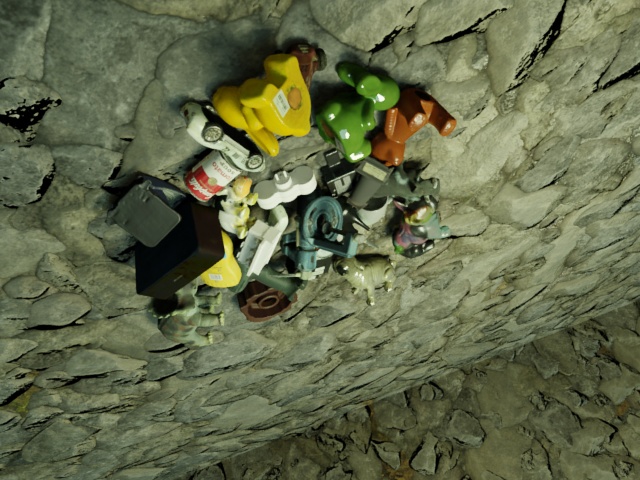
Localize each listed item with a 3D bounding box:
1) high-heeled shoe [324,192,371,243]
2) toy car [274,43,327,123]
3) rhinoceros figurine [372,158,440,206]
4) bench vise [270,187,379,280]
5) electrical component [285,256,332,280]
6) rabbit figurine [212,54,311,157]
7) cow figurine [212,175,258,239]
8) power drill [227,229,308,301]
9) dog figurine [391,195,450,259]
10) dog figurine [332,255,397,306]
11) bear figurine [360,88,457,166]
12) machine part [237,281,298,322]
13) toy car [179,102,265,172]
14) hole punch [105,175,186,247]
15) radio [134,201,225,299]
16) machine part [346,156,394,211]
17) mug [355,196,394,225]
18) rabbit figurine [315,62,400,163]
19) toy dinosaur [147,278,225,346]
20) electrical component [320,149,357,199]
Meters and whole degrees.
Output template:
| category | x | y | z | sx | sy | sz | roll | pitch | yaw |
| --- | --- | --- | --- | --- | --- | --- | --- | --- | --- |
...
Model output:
| category | x | y | z | sx | sy | sz | roll | pitch | yaw |
| --- | --- | --- | --- | --- | --- | --- | --- | --- | --- |
| high-heeled shoe | 0.035 | -0.040 | 1.372 | 0.145 | 0.086 | 0.249 | 35 | 154 | -8 |
| toy car | -0.047 | -0.266 | 0.985 | 0.089 | 0.053 | 0.202 | -11 | 145 | -23 |
| rhinoceros figurine | 0.194 | -0.135 | 1.273 | 0.190 | 0.112 | 0.073 | -1 | 141 | -18 |
| bench vise | 0.005 | -0.003 | 1.211 | 0.129 | 0.241 | 0.223 | 12 | 93 | -44 |
| electrical component | -0.032 | 0.058 | 1.465 | 0.115 | 0.058 | 0.134 | -9 | 146 | -18 |
| rabbit figurine | -0.102 | -0.231 | 0.926 | 0.173 | 0.122 | 0.162 | 5 | 152 | 31 |
| cow figurine | -0.187 | -0.084 | 1.144 | 0.068 | 0.098 | 0.167 | -57 | 165 | -37 |
| power drill | -0.133 | 0.075 | 1.359 | 0.207 | 0.086 | 0.232 | 16 | 139 | -21 |
| dog figurine | 0.242 | -0.041 | 1.420 | 0.191 | 0.108 | 0.219 | -40 | 152 | 19 |
| dog figurine | 0.134 | 0.074 | 1.572 | 0.172 | 0.121 | 0.190 | -50 | 134 | -20 |
| bear figurine | 0.172 | -0.214 | 1.131 | 0.120 | 0.132 | 0.195 | 6 | 132 | -32 |
| machine part | -0.152 | 0.166 | 1.551 | 0.179 | 0.056 | 0.179 | -17 | 146 | -12 |
| toy car | -0.174 | -0.187 | 0.997 | 0.056 | 0.074 | 0.201 | -36 | 146 | 17 |
| hole punch | -0.342 | -0.068 | 1.075 | 0.142 | 0.092 | 0.115 | -37 | 117 | 25 |
| radio | -0.305 | 0.023 | 1.143 | 0.230 | 0.131 | 0.073 | -32 | 148 | 31 |
| machine part | 0.105 | -0.125 | 1.193 | 0.084 | 0.039 | 0.138 | 21 | 135 | -4 |
| mug | 0.134 | -0.089 | 1.344 | 0.109 | 0.081 | 0.107 | -32 | 159 | -15 |
| rabbit figurine | 0.074 | -0.266 | 1.034 | 0.170 | 0.121 | 0.158 | -40 | 142 | -8 |
| toy dinosaur | -0.367 | 0.209 | 1.430 | 0.192 | 0.131 | 0.404 | 6 | 143 | -20 |
| electrical component | 0.043 | -0.151 | 1.214 | 0.075 | 0.048 | 0.119 | -22 | 150 | -3 |
